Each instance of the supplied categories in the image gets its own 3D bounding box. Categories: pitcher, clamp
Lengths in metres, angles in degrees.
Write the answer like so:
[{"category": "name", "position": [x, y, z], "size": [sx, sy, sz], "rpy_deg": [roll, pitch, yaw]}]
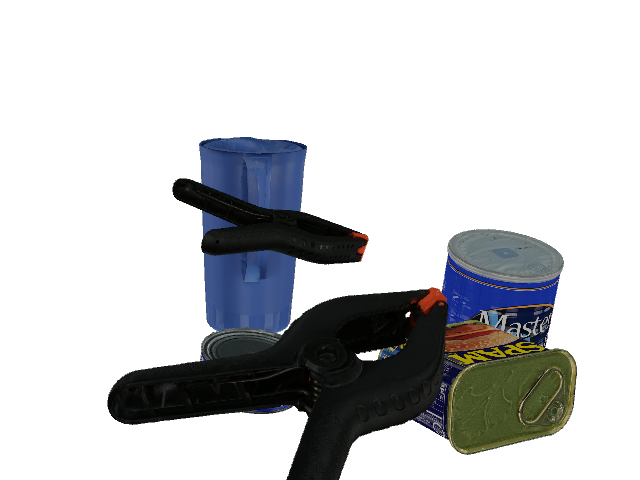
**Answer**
[{"category": "pitcher", "position": [-0.087, -0.005, 1.332], "size": [0.145, 0.243, 0.148], "rpy_deg": [12, 16, 36]}, {"category": "clamp", "position": [0.005, 0.073, 0.482], "size": [0.171, 0.039, 0.120], "rpy_deg": [-22, 48, -28]}, {"category": "clamp", "position": [-0.046, -0.007, 1.099], "size": [0.209, 0.036, 0.164], "rpy_deg": [14, 19, -16]}]

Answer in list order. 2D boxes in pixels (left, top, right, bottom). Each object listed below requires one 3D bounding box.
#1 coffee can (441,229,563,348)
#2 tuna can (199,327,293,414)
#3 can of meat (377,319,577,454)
[{"category": "coffee can", "position": [0.157, 0.073, 0.973], "size": [0.103, 0.140, 0.103], "rpy_deg": [5, 23, -2]}, {"category": "tuna can", "position": [-0.054, 0.103, 0.848], "size": [0.086, 0.034, 0.086], "rpy_deg": [9, 20, -3]}, {"category": "can of meat", "position": [0.098, 0.090, 0.686], "size": [0.101, 0.057, 0.084], "rpy_deg": [-6, 14, -31]}]
